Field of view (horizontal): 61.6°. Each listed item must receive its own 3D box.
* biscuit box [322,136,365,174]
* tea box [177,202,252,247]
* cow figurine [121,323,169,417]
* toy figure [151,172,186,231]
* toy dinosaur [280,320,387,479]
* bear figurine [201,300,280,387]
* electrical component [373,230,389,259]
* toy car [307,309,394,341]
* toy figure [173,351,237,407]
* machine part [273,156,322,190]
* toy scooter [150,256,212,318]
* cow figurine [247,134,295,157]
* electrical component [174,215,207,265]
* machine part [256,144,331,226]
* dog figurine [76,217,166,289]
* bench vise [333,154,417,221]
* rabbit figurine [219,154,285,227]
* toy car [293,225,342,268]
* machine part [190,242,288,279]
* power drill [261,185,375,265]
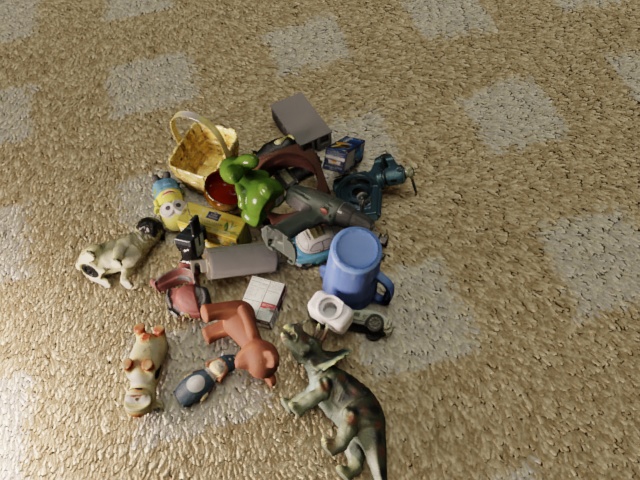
[{"bbox_3d":[0.068,-0.230,1.438,0.063,0.059,0.203,15,22,13],"label":"biscuit box"},{"bbox_3d":[-0.266,-0.025,1.366,0.170,0.098,0.068,17,61,11],"label":"tea box"},{"bbox_3d":[-0.382,0.293,1.173,0.086,0.127,0.195,-1,44,1],"label":"cow figurine"},{"bbox_3d":[-0.397,-0.103,1.433,0.082,0.089,0.180,-33,52,1],"label":"toy figure"},{"bbox_3d":[0.055,0.347,1.114,0.192,0.131,0.405,-38,70,-18],"label":"toy dinosaur"},{"bbox_3d":[-0.170,0.227,1.159,0.132,0.120,0.196,-13,49,-20],"label":"bear figurine"},{"bbox_3d":[0.129,-0.002,1.365,0.102,0.045,0.078,17,88,16],"label":"electrical component"},{"bbox_3d":[0.069,0.182,1.233,0.202,0.073,0.056,11,60,10],"label":"toy car"},{"bbox_3d":[-0.247,0.304,1.186,0.154,0.058,0.064,-36,101,-20],"label":"toy figure"},{"bbox_3d":[-0.055,-0.193,1.496,0.139,0.039,0.084,-33,54,-15],"label":"machine part"},{"bbox_3d":[-0.337,0.119,1.291,0.135,0.075,0.184,-14,51,-9],"label":"toy scooter"},{"bbox_3d":[-0.144,-0.233,1.490,0.167,0.098,0.068,-23,67,-11],"label":"cow figurine"},{"bbox_3d":[-0.310,-0.006,1.289,0.048,0.119,0.075,10,40,17],"label":"electrical component"},{"bbox_3d":[-0.082,-0.133,1.406,0.201,0.087,0.201,-21,69,5],"label":"machine part"},{"bbox_3d":[-0.505,0.016,1.365,0.172,0.121,0.190,13,46,7],"label":"dog figurine"},{"bbox_3d":[0.136,-0.119,1.379,0.224,0.128,0.241,-2,40,11],"label":"bench vise"},{"bbox_3d":[-0.182,-0.136,1.286,0.170,0.159,0.121,40,77,11],"label":"rabbit figurine"},{"bbox_3d":[-0.003,-0.004,1.337,0.162,0.102,0.109,-19,58,-11],"label":"toy car"},{"bbox_3d":[-0.191,0.048,1.300,0.243,0.079,0.079,-5,56,-23],"label":"machine part"},{"bbox_3d":[-0.016,-0.036,1.243,0.232,0.085,0.207,32,59,25],"label":"power drill"}]
